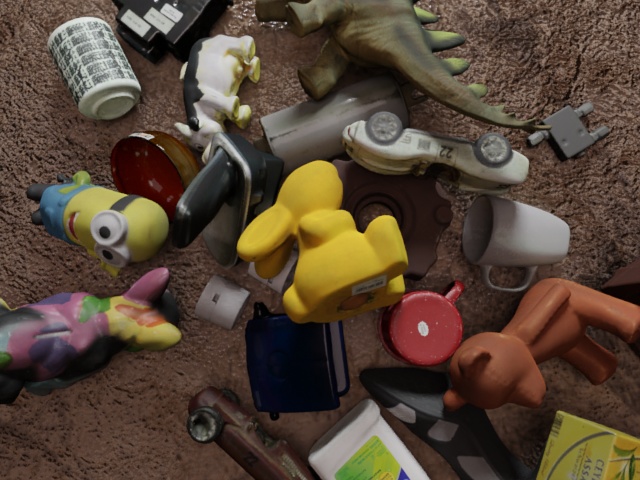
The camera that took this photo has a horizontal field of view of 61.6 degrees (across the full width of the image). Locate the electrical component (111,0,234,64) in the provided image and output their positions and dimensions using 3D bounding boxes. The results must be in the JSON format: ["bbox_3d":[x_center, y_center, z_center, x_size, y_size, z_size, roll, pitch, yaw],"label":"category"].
[{"bbox_3d":[-0.196,-0.296,0.687,0.115,0.058,0.134,40,86,8],"label":"electrical component"}]

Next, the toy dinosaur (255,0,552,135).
[{"bbox_3d":[0.055,-0.253,0.613,0.199,0.105,0.472,-25,62,-10],"label":"toy dinosaur"}]

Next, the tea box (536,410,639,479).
[{"bbox_3d":[0.307,0.247,0.557,0.169,0.068,0.098,22,83,-31],"label":"tea box"}]

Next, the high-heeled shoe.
[{"bbox_3d":[0.150,0.244,0.616,0.249,0.086,0.145,20,115,21],"label":"high-heeled shoe"}]

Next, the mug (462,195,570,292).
[{"bbox_3d":[0.231,0.007,0.626,0.107,0.081,0.109,7,79,-7],"label":"mug"}]

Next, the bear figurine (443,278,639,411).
[{"bbox_3d":[0.228,0.123,0.562,0.132,0.120,0.196,34,48,30],"label":"bear figurine"}]

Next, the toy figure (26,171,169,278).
[{"bbox_3d":[-0.259,-0.028,0.626,0.180,0.082,0.089,19,52,29],"label":"toy figure"}]

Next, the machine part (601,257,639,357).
[{"bbox_3d":[0.411,0.098,0.547,0.087,0.201,0.201,-37,83,-6],"label":"machine part"}]

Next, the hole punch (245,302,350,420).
[{"bbox_3d":[-0.028,0.137,0.611,0.116,0.092,0.142,-9,86,4],"label":"hole punch"}]

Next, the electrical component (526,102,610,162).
[{"bbox_3d":[0.308,-0.130,0.670,0.094,0.021,0.063,-29,83,-3],"label":"electrical component"}]

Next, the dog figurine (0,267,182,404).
[{"bbox_3d":[-0.261,0.098,0.582,0.219,0.191,0.108,-19,76,14],"label":"dog figurine"}]

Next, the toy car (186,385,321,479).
[{"bbox_3d":[-0.063,0.236,0.596,0.202,0.089,0.053,39,89,7],"label":"toy car"}]

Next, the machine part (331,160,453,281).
[{"bbox_3d":[0.068,-0.024,0.645,0.179,0.056,0.179,0,83,2],"label":"machine part"}]

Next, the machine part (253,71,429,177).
[{"bbox_3d":[0.017,-0.139,0.651,0.243,0.079,0.079,-22,82,-1],"label":"machine part"}]

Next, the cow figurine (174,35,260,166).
[{"bbox_3d":[-0.137,-0.169,0.663,0.098,0.068,0.167,12,80,8],"label":"cow figurine"}]

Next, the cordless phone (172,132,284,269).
[{"bbox_3d":[-0.111,-0.019,0.568,0.089,0.184,0.146,18,122,2],"label":"cordless phone"}]

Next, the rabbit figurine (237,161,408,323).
[{"bbox_3d":[-0.001,-0.002,0.575,0.162,0.121,0.173,-20,66,5],"label":"rabbit figurine"}]

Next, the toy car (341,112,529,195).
[{"bbox_3d":[0.122,-0.091,0.584,0.202,0.073,0.056,11,82,2],"label":"toy car"}]
